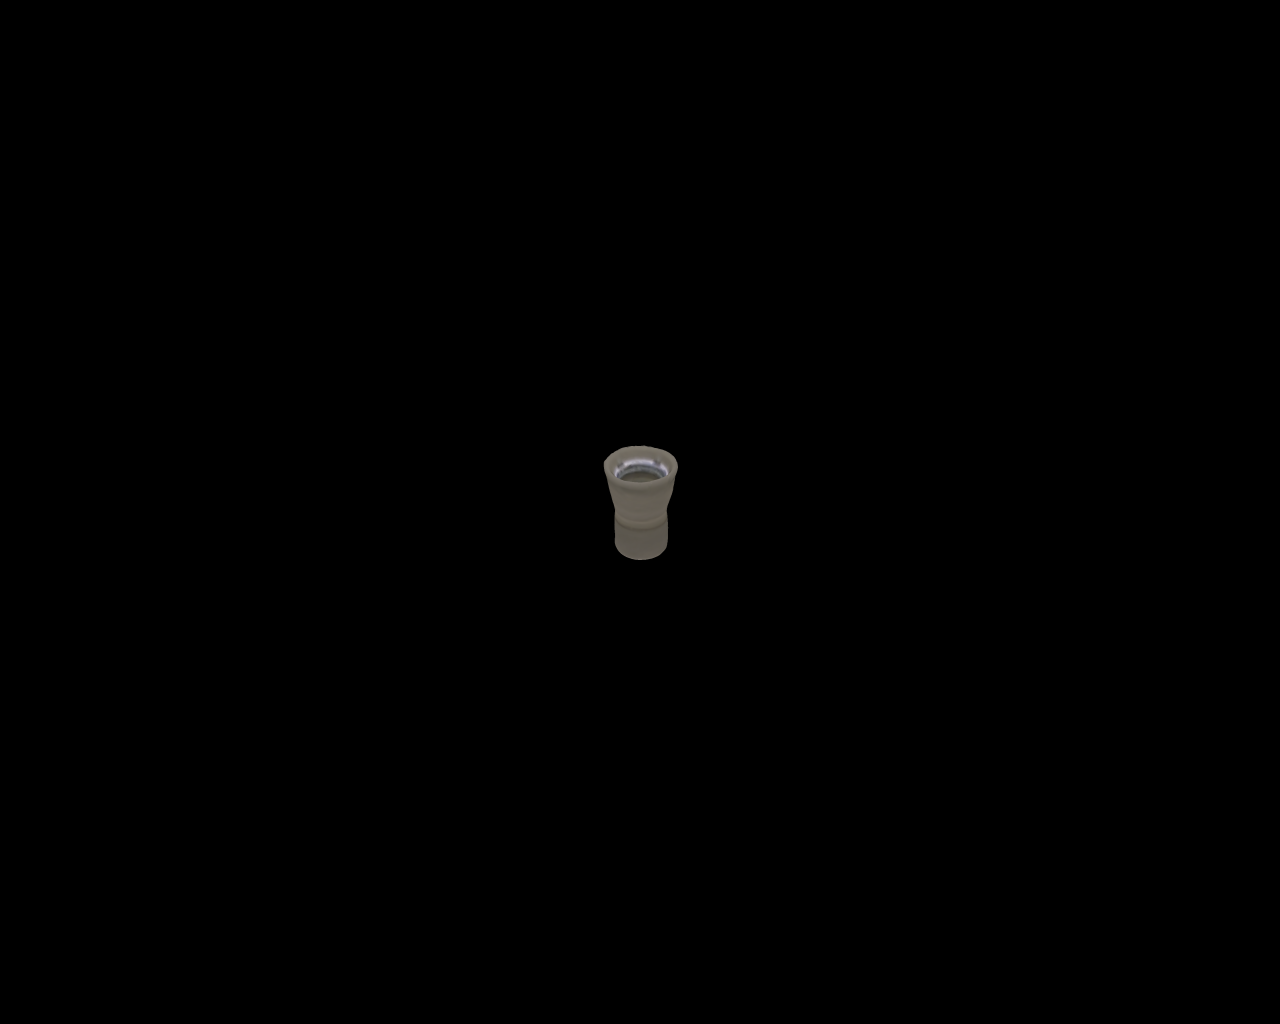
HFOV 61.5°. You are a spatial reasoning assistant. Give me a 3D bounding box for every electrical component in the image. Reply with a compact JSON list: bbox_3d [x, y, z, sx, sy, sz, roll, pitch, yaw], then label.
[{"bbox_3d":[0.001,-0.003,0.650,0.044,0.065,0.044,0,36,0],"label":"electrical component"}]
